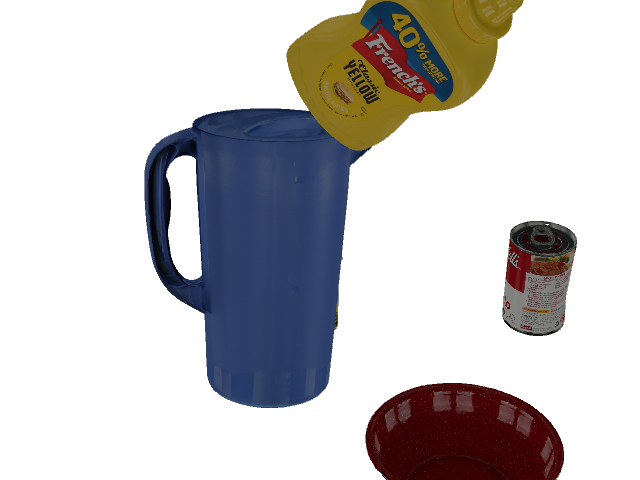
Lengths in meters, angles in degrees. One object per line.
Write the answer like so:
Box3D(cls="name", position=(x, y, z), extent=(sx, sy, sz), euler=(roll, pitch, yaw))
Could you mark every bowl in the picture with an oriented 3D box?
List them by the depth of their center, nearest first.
Box3D(cls="bowl", position=(0.117, 0.186, 0.886), extent=(0.162, 0.055, 0.162), euler=(0, 29, 0))

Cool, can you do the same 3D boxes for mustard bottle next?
Box3D(cls="mustard bottle", position=(0.063, -0.130, 0.727), extent=(0.192, 0.096, 0.058), euler=(-20, 18, 51))

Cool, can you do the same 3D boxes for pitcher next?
Box3D(cls="pitcher", position=(-0.052, 0.014, 0.902), extent=(0.149, 0.243, 0.144), euler=(11, 20, 27))

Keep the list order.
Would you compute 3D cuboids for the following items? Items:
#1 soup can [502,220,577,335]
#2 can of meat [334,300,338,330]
Box3D(cls="soup can", position=(0.227, 0.040, 1.114), extent=(0.068, 0.102, 0.068), euler=(0, 31, 0))
Box3D(cls="can of meat", position=(-0.024, 0.061, 1.121), extent=(0.058, 0.084, 0.101), euler=(18, 27, 38))
